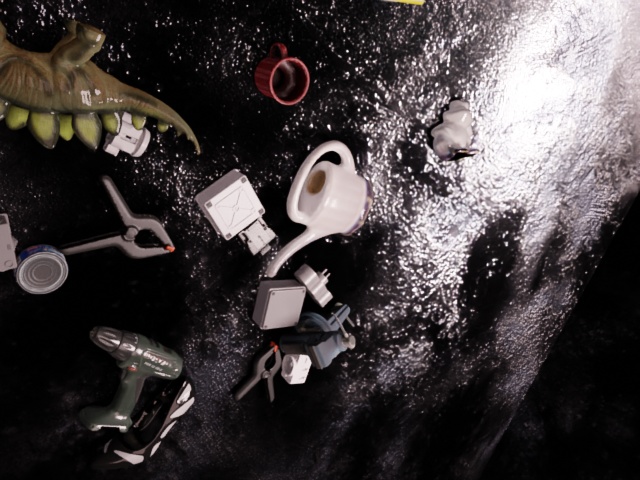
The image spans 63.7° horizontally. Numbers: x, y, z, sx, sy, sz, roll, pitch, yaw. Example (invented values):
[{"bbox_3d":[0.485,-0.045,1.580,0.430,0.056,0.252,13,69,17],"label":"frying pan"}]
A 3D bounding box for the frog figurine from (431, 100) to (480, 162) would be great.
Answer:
[{"bbox_3d":[0.365,-0.301,1.421,0.138,0.121,0.161,-7,79,-26],"label":"frog figurine"}]

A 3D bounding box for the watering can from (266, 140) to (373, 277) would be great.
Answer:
[{"bbox_3d":[0.004,-0.062,1.226,0.223,0.105,0.346,16,99,-42],"label":"watering can"}]
